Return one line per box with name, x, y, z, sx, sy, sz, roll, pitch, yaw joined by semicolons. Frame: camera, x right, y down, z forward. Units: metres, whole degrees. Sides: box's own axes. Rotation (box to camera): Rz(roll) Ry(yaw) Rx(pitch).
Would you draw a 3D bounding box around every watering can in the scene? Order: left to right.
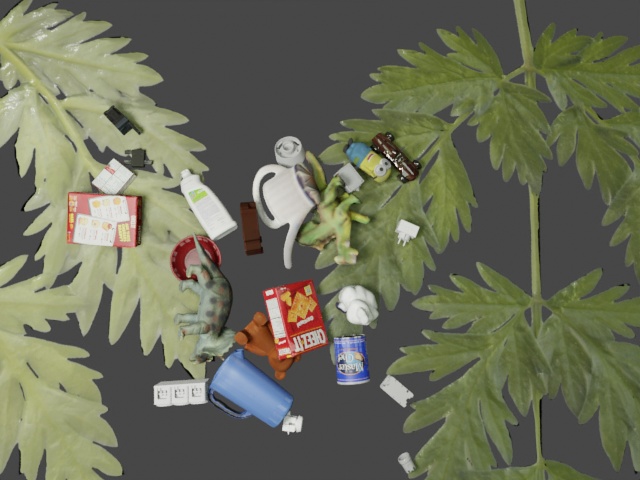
watering can;-0.092;-0.102;1.654;0.222;0.103;0.352;-29;73;18

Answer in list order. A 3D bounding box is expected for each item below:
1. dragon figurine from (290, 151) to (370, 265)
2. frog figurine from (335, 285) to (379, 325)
dragon figurine;0.005;-0.085;1.686;0.243;0.120;0.415;-41;69;-3
frog figurine;0.122;0.201;1.607;0.123;0.158;0.138;-43;86;-9
